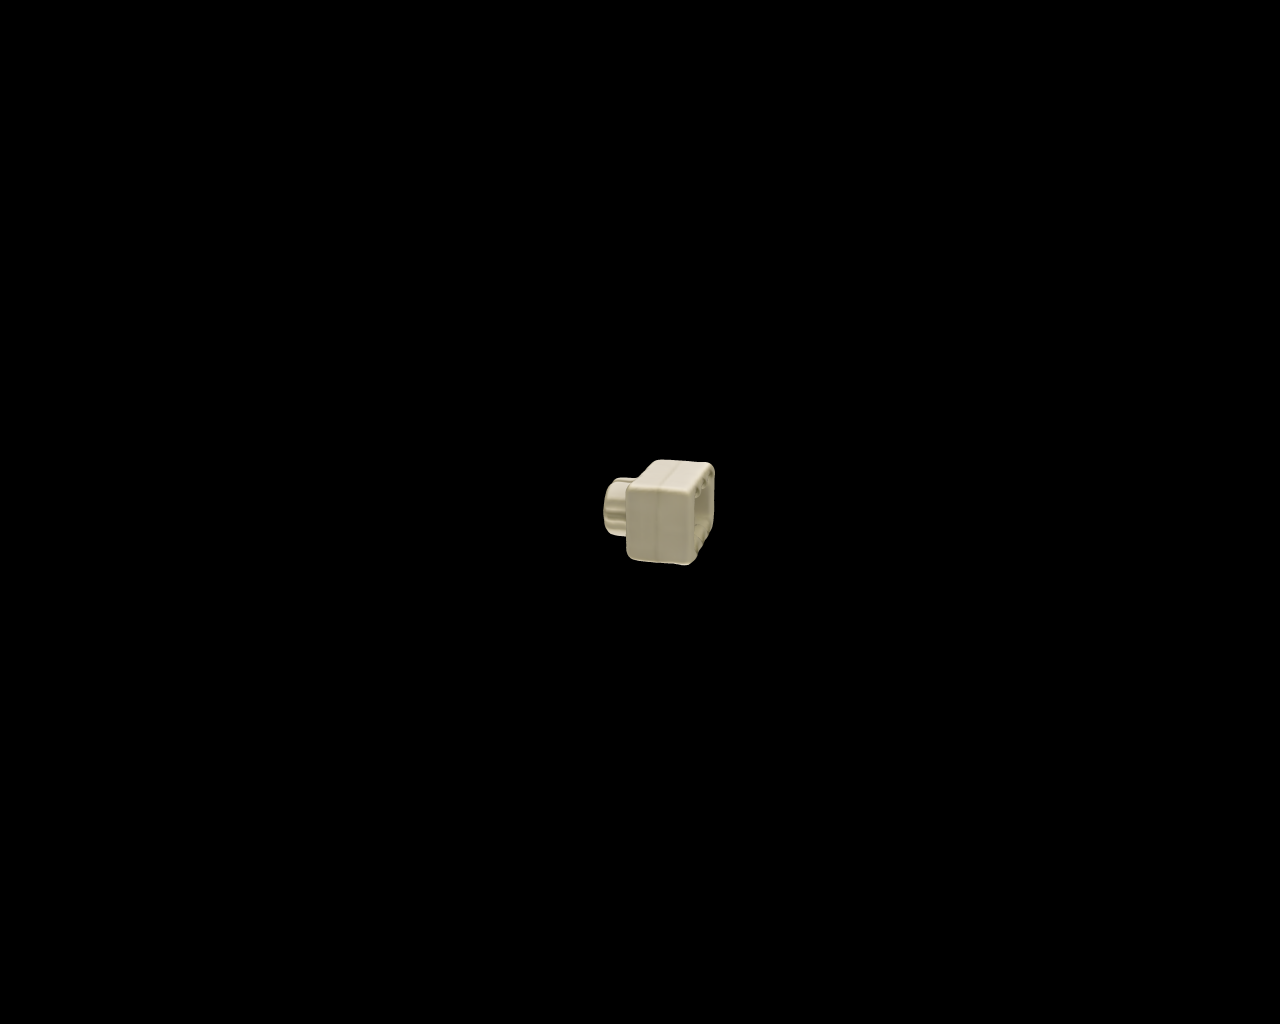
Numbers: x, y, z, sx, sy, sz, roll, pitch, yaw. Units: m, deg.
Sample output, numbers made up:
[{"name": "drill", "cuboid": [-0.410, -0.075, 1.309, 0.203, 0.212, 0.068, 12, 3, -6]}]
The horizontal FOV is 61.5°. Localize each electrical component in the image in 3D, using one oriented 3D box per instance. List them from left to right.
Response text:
[{"name": "electrical component", "cuboid": [0.001, -0.003, 0.650, 0.077, 0.047, 0.066, 5, 19, 15]}]
